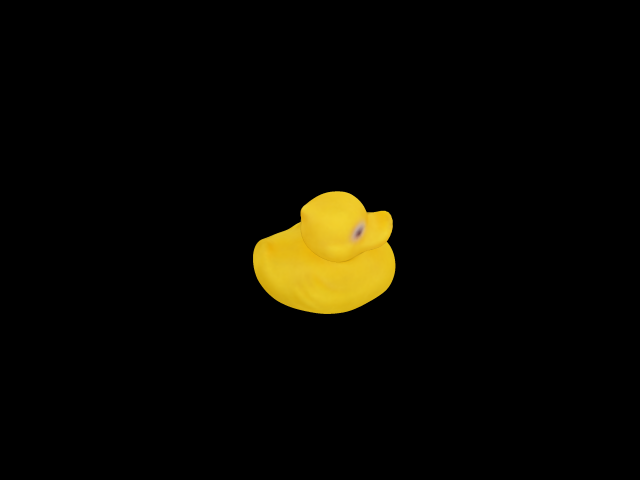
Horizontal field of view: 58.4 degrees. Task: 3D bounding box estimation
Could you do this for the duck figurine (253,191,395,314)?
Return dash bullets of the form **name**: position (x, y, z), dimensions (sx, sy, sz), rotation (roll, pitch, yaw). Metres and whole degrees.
- **duck figurine**: position (0.004, 0.001, 0.400), dimensions (0.104, 0.086, 0.077), rotation (-3, 55, -2)
